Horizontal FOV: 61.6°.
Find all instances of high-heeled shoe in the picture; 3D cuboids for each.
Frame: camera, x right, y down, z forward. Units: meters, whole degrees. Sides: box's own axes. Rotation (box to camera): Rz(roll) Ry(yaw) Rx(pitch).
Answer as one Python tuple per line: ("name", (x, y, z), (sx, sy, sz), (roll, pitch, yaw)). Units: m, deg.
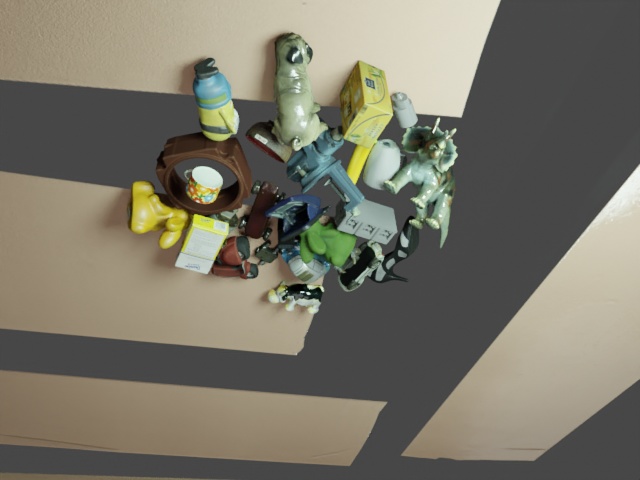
("high-heeled shoe", (0.200, 0.024, 1.548), (0.145, 0.086, 0.248), (18, 123, 24))

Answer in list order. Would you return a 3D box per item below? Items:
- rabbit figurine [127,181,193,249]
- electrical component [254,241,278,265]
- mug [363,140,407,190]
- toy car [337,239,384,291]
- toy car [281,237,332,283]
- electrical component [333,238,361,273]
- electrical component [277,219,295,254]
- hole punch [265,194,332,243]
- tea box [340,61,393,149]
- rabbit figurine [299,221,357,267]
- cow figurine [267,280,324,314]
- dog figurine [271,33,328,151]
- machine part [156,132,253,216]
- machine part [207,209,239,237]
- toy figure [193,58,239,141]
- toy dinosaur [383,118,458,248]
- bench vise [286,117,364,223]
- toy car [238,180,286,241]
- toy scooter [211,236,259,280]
("rabbit figurine", (-0.396, -0.064, 1.369), (0.173, 0.162, 0.121), (5, 127, -33))
("electrical component", (-0.158, 0.040, 1.562), (0.063, 0.021, 0.094), (28, 130, -28))
("mug", (0.164, -0.186, 1.297), (0.109, 0.081, 0.107), (-8, 132, -19))
("toy car", (0.118, 0.076, 1.570), (0.056, 0.073, 0.201), (-8, 148, -43))
("toy car", (-0.036, 0.068, 1.540), (0.109, 0.103, 0.161), (-35, 130, 29))
("electrical component", (0.076, 0.048, 1.534), (0.045, 0.078, 0.102), (-11, 156, -45))
("electrical component", (-0.093, -0.011, 1.473), (0.048, 0.075, 0.119), (0, 133, -1))
("hole punch", (-0.060, -0.066, 1.332), (0.142, 0.116, 0.092), (-30, 96, 39))
("tea box", (0.093, -0.283, 1.120), (0.068, 0.170, 0.098), (19, 135, -19))
("rabbit figurine", (-0.003, -0.004, 1.448), (0.170, 0.159, 0.121), (34, 138, -14))
("cow figurine", (-0.076, 0.169, 1.671), (0.167, 0.068, 0.098), (10, 130, -17))
("dog figurine", (-0.055, -0.302, 1.100), (0.121, 0.172, 0.190), (-13, 144, -3))
("machine part", (-0.277, -0.156, 1.303), (0.201, 0.087, 0.201), (-8, 135, 7))
("machine part", (-0.297, -0.019, 1.455), (0.079, 0.079, 0.243), (30, 128, -29))
("toy figure", (-0.230, -0.297, 1.159), (0.089, 0.082, 0.180), (1, 142, 11))
("toy dinosaur", (0.278, -0.139, 1.314), (0.192, 0.131, 0.404), (-54, 148, -7))
("bench vise", (0.028, -0.160, 1.255), (0.240, 0.129, 0.223), (51, 130, -4))
("toy car", (-0.152, -0.079, 1.414), (0.089, 0.053, 0.202), (26, 132, 0))
("toy scooter", (-0.259, 0.059, 1.544), (0.135, 0.075, 0.183), (-5, 141, 5))
